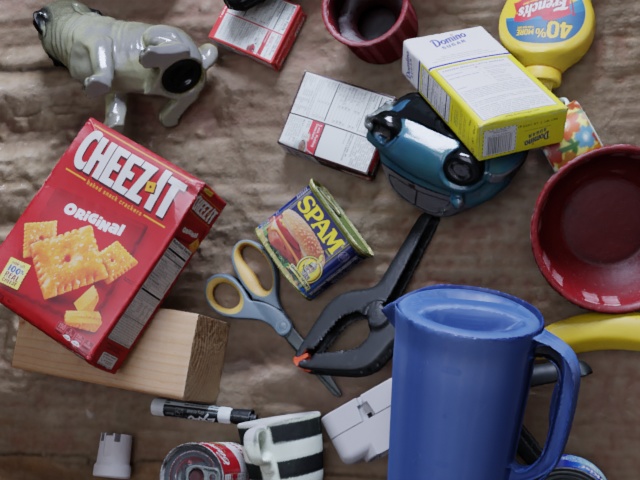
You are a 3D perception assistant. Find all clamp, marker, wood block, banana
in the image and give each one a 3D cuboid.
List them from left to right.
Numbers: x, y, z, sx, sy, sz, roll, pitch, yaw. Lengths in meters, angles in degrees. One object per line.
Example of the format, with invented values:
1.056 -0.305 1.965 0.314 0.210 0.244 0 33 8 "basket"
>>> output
-0.214 0.113 1.152 0.206 0.090 0.090 7 83 18 "wood block"
-0.124 0.186 1.149 0.121 0.020 0.020 4 81 18 "marker"
0.065 0.070 1.089 0.210 0.036 0.164 -25 57 15 "clamp"
0.174 0.162 1.049 0.172 0.039 0.120 10 90 25 "clamp"
0.296 0.102 1.021 0.198 0.037 0.069 12 86 20 "banana"

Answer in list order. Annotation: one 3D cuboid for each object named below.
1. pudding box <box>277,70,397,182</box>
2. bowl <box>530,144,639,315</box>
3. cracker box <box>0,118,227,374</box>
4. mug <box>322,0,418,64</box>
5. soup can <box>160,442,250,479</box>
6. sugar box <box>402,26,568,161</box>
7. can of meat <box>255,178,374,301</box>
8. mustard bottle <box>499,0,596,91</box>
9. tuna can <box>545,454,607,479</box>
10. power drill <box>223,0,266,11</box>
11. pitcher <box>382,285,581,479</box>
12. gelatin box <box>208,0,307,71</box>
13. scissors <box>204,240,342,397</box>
0.021 -0.124 1.148 0.114 0.039 0.090 20 86 17 "pudding box"
0.279 -0.013 1.021 0.162 0.055 0.162 1 100 4 "bowl"
-0.225 0.003 1.097 0.164 0.072 0.213 30 82 22 "cracker box"
0.054 -0.247 1.136 0.093 0.081 0.117 -22 75 13 "mug"
-0.111 0.241 1.091 0.069 0.102 0.068 -3 80 17 "soup can"
0.157 -0.148 1.049 0.093 0.048 0.176 -13 38 -15 "sugar box"
-0.007 0.001 1.125 0.084 0.057 0.102 -39 71 11 "can of meat"
0.233 -0.232 1.089 0.096 0.058 0.191 5 82 20 "mustard bottle"
0.231 0.246 1.003 0.086 0.033 0.086 3 106 12 "tuna can"
-0.062 -0.361 1.191 0.184 0.057 0.188 -31 74 -7 "power drill"
0.133 0.173 0.973 0.144 0.149 0.243 -1 108 -17 "pitcher"
-0.070 -0.241 1.201 0.089 0.030 0.073 25 87 19 "gelatin box"
-0.058 0.096 1.146 0.096 0.016 0.202 -28 74 12 "scissors"
